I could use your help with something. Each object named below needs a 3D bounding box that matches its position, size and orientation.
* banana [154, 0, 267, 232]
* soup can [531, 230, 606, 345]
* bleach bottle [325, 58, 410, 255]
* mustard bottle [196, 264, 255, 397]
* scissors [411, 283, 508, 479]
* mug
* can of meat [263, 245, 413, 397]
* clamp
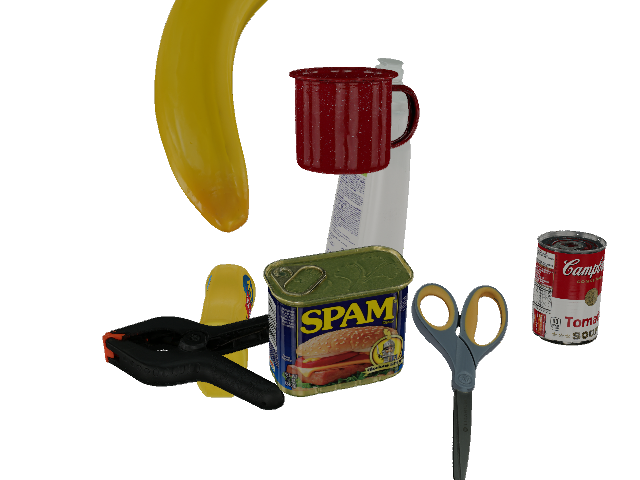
[{"bbox_3d":[-0.046,-0.092,0.526,0.069,0.197,0.037,12,-35,6],"label":"banana"},{"bbox_3d":[0.253,0.048,1.091,0.068,0.102,0.068,0,17,0],"label":"soup can"},{"bbox_3d":[0.061,-0.070,1.160,0.068,0.251,0.103,-3,23,-29],"label":"bleach bottle"},{"bbox_3d":[-0.103,0.081,1.170,0.058,0.096,0.191,0,28,0],"label":"mustard bottle"},{"bbox_3d":[0.106,0.109,0.917,0.096,0.201,0.016,22,-39,8],"label":"scissors"},{"bbox_3d":[0.031,-0.104,0.917,0.117,0.081,0.093,-7,16,-23],"label":"mug"},{"bbox_3d":[0.012,0.058,0.761,0.102,0.084,0.057,-9,31,-15],"label":"can of meat"},{"bbox_3d":[-0.101,0.093,0.936,0.171,0.039,0.120,10,27,10],"label":"clamp"}]
